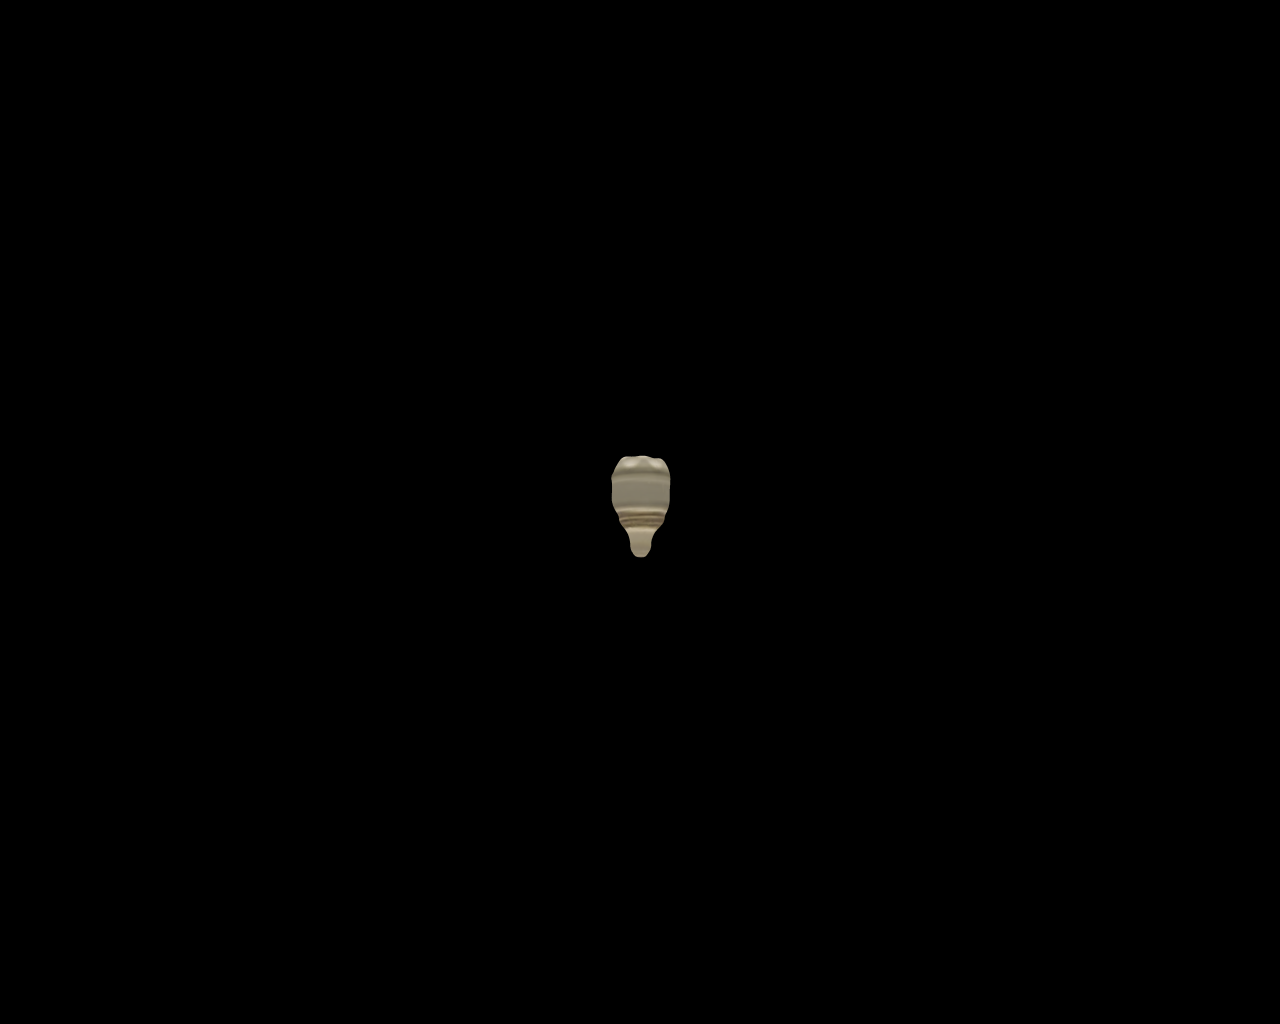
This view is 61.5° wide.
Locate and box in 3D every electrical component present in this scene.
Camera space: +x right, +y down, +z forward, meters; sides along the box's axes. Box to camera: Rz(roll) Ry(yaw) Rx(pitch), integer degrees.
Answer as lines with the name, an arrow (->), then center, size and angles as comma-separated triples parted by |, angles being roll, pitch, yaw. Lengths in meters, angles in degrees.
electrical component -> 0.001, -0.003, 0.650 | 0.035, 0.061, 0.035 | 0, -7, 0
